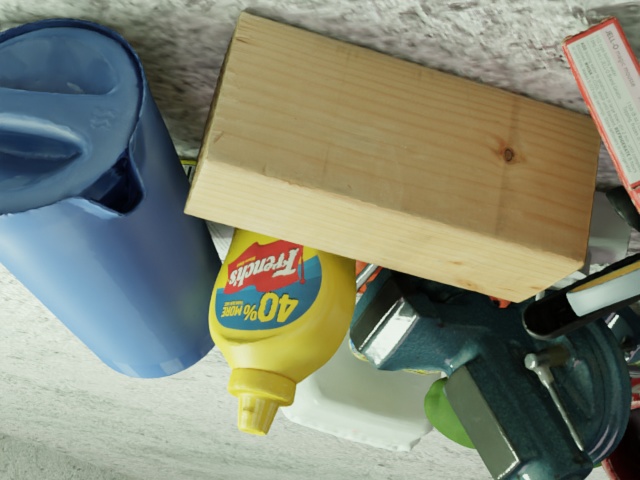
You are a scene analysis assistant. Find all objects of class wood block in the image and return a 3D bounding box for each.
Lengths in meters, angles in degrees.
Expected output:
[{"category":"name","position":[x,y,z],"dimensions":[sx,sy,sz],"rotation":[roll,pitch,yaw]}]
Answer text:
[{"category":"wood block","position":[0.039,-0.041,0.592],"dimensions":[0.206,0.091,0.090],"rotation":[15,161,-9]}]

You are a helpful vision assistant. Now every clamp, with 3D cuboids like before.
[{"category":"clamp","position":[0.201,0.015,0.631],"dimensions":[0.171,0.039,0.120],"rotation":[2,143,-32]}]

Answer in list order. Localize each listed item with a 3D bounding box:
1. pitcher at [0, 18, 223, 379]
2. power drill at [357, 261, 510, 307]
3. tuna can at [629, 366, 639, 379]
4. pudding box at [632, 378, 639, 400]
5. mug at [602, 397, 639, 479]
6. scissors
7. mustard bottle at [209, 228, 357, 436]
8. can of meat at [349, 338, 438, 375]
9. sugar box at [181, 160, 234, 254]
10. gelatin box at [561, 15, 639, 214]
[{"category":"pitcher","position":[-0.142,-0.015,0.666],"dimensions":[0.145,0.149,0.243],"rotation":[-9,147,7]},{"category":"power drill","position":[0.057,0.045,0.878],"dimensions":[0.187,0.057,0.185],"rotation":[20,160,-22]},{"category":"tuna can","position":[0.265,0.092,0.924],"dimensions":[0.086,0.033,0.086],"rotation":[11,161,3]},{"category":"pudding box","position":[0.267,0.146,0.990],"dimensions":[0.114,0.090,0.039],"rotation":[3,160,24]},{"category":"mug","position":[0.284,0.161,0.823],"dimensions":[0.117,0.081,0.093],"rotation":[44,128,22]},{"category":"scissors","position":[0.215,-0.008,0.506],"dimensions":[0.202,0.016,0.096],"rotation":[-25,175,25]},{"category":"mustard bottle","position":[-0.021,0.024,0.656],"dimensions":[0.096,0.191,0.058],"rotation":[-1,157,34]},{"category":"can of meat","position":[0.085,0.089,0.991],"dimensions":[0.102,0.057,0.084],"rotation":[16,163,-12]},{"category":"sugar box","position":[-0.108,-0.026,0.795],"dimensions":[0.176,0.048,0.093],"rotation":[4,160,13]},{"category":"gelatin box","position":[0.148,-0.050,0.503],"dimensions":[0.030,0.089,0.073],"rotation":[-26,150,16]}]
